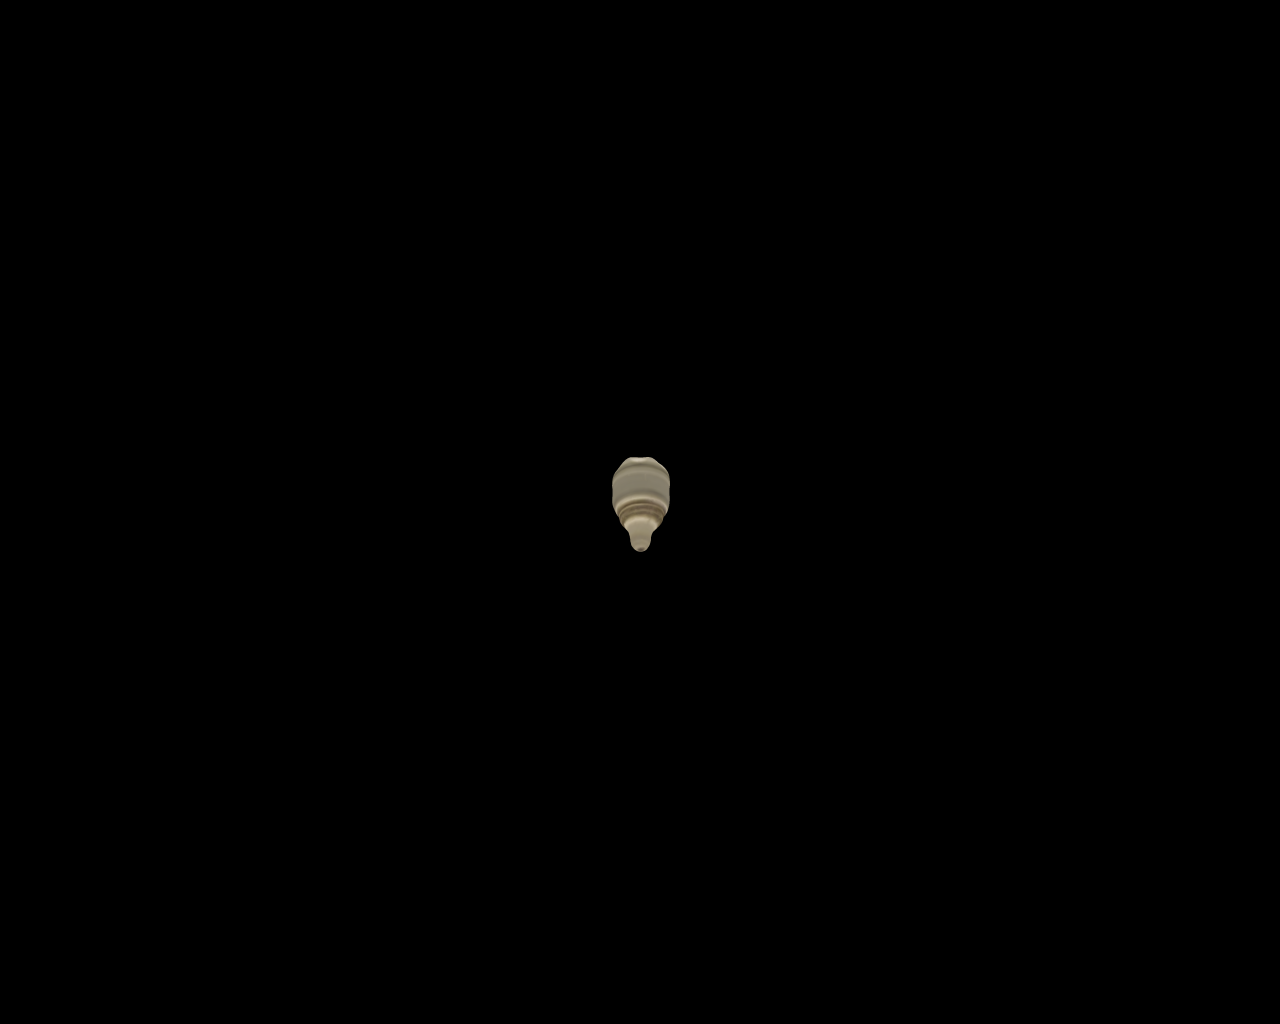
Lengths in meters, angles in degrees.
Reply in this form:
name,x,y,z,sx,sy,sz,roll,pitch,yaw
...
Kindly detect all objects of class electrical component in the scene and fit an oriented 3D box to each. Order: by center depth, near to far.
name,x,y,z,sx,sy,sz,roll,pitch,yaw
electrical component,0.001,-0.003,0.650,0.035,0.061,0.035,0,-34,0
